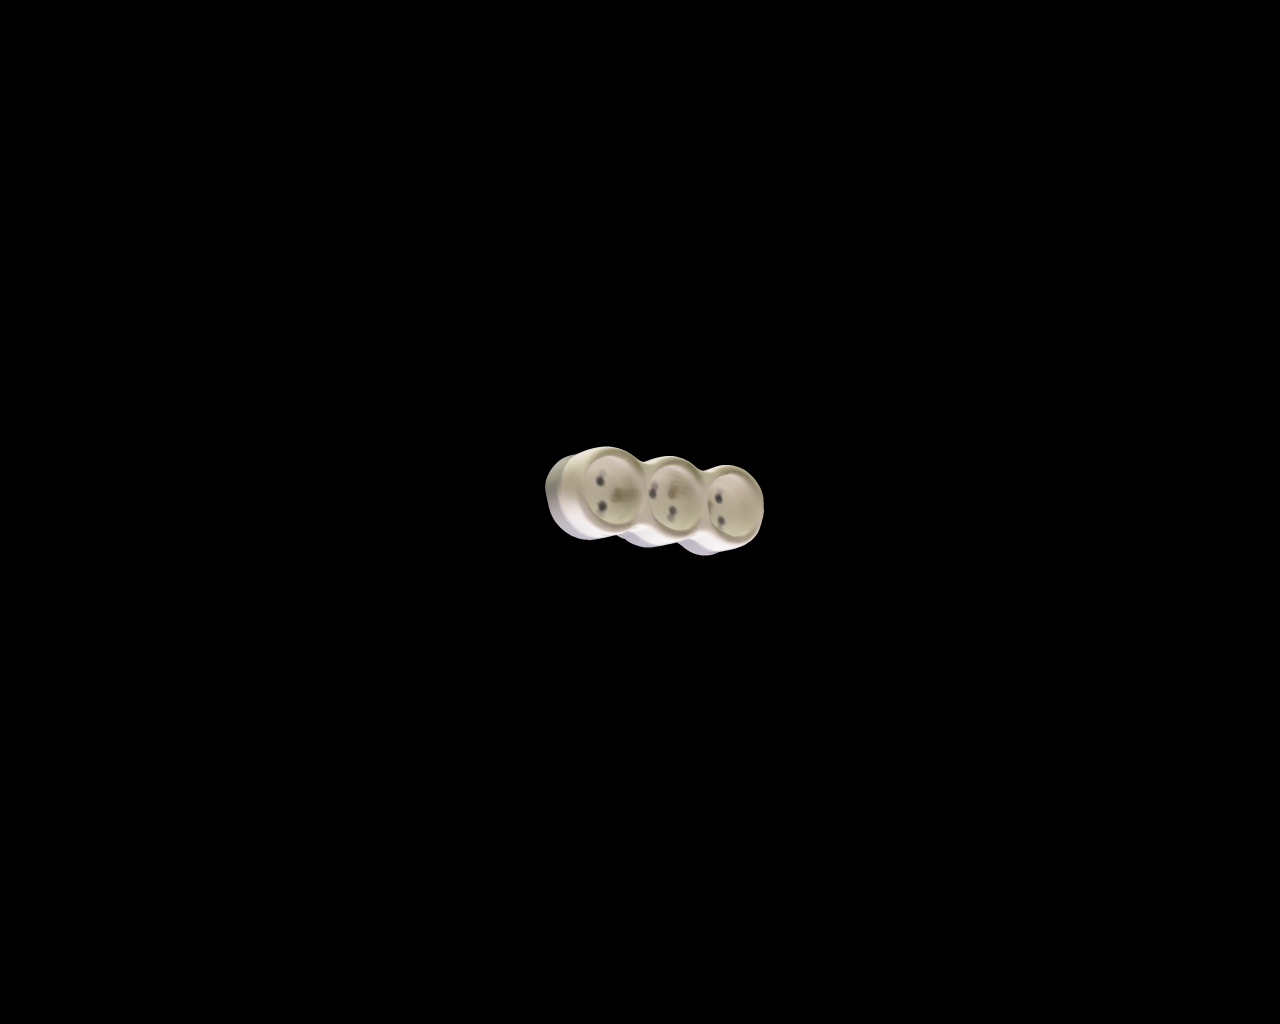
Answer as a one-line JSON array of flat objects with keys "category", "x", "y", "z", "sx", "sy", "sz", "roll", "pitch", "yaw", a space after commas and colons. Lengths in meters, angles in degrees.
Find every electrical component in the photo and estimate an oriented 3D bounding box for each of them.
[{"category": "electrical component", "x": 0.001, "y": -0.003, "z": 0.650, "sx": 0.138, "sy": 0.052, "sz": 0.073, "roll": 8, "pitch": -14, "yaw": -35}]
